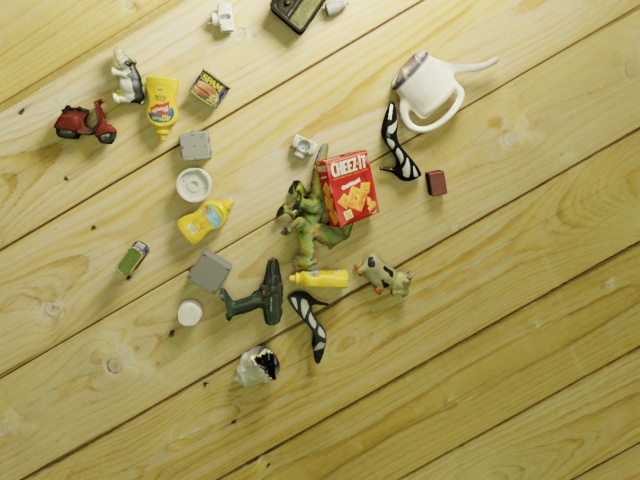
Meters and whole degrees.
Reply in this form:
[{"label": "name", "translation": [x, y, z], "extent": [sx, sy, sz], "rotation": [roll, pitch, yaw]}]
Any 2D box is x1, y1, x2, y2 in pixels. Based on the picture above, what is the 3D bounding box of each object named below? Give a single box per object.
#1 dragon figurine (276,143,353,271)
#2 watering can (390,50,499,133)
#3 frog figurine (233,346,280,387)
[{"label": "dragon figurine", "translation": [0.005, -0.085, 1.681], "extent": [0.240, 0.123, 0.410], "rotation": [30, 92, -27]}, {"label": "watering can", "translation": [0.370, -0.499, 1.606], "extent": [0.223, 0.105, 0.346], "rotation": [43, 97, -10]}, {"label": "frog figurine", "translation": [-0.219, 0.441, 1.764], "extent": [0.136, 0.126, 0.156], "rotation": [32, 135, -18]}]
